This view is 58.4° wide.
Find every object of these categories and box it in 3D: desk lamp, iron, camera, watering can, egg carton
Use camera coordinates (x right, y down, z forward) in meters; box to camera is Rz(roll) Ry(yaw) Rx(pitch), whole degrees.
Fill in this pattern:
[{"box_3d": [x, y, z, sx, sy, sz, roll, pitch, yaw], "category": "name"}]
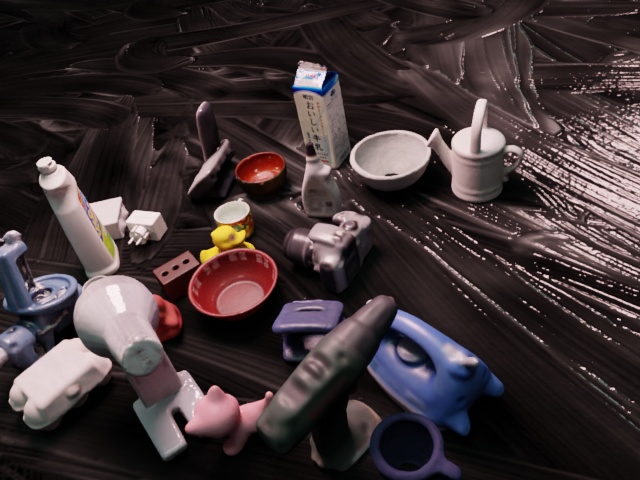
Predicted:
[{"box_3d": [-0.254, 0.176, 0.837, 0.118, 0.214, 0.202, -33, 47, -21], "category": "desk lamp"}, {"box_3d": [0.130, 0.153, 0.822, 0.119, 0.142, 0.257, -39, 49, -25], "category": "iron"}, {"box_3d": [0.010, 0.004, 1.039, 0.136, 0.101, 0.143, 15, 49, 27], "category": "camera"}, {"box_3d": [0.293, -0.174, 1.091, 0.172, 0.194, 0.101, -7, 43, 7], "category": "watering can"}, {"box_3d": [-0.416, 0.231, 0.923, 0.107, 0.069, 0.150, 24, 54, 33], "category": "egg carton"}]

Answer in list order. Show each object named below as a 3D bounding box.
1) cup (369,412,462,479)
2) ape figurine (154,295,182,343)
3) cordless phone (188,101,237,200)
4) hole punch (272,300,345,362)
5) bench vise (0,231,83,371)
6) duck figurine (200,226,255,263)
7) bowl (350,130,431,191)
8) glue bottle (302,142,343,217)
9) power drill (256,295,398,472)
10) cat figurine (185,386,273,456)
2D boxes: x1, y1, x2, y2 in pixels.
[{"box_3d": [0.124, 0.284, 0.720, 0.117, 0.095, 0.092, 19, 51, 30], "category": "cup"}, {"box_3d": [-0.276, 0.130, 0.980, 0.077, 0.092, 0.076, 15, 49, 27], "category": "ape figurine"}, {"box_3d": [-0.251, -0.193, 1.246, 0.094, 0.185, 0.147, 0, 44, 14], "category": "cordless phone"}, {"box_3d": [-0.017, 0.133, 0.916, 0.108, 0.091, 0.101, -3, 44, 11], "category": "hole punch"}, {"box_3d": [-0.487, 0.106, 0.961, 0.121, 0.220, 0.207, -10, 43, 4], "category": "bench vise"}, {"box_3d": [-0.180, 0.012, 1.086, 0.104, 0.086, 0.077, -14, 43, -1], "category": "duck figurine"}, {"box_3d": [0.149, -0.153, 1.191, 0.167, 0.075, 0.167, -7, 43, 7], "category": "bowl"}, {"box_3d": [-0.004, -0.118, 1.117, 0.078, 0.173, 0.037, 3, 45, 17], "category": "glue bottle"}, {"box_3d": [0.025, 0.202, 0.747, 0.230, 0.209, 0.075, -39, 49, -25], "category": "power drill"}, {"box_3d": [-0.119, 0.245, 0.803, 0.128, 0.118, 0.067, -15, 43, -2], "category": "cat figurine"}]
